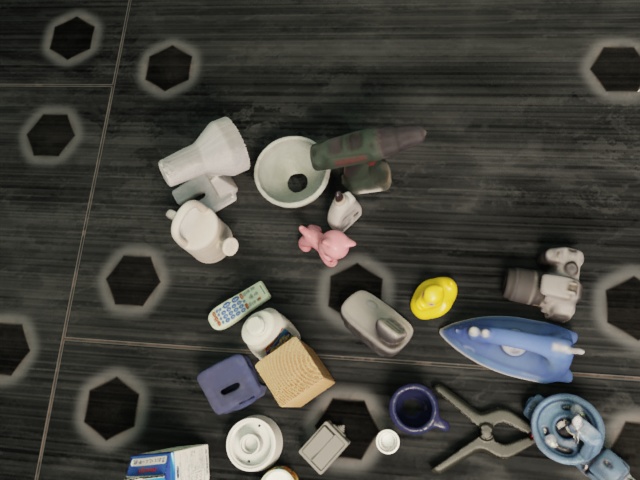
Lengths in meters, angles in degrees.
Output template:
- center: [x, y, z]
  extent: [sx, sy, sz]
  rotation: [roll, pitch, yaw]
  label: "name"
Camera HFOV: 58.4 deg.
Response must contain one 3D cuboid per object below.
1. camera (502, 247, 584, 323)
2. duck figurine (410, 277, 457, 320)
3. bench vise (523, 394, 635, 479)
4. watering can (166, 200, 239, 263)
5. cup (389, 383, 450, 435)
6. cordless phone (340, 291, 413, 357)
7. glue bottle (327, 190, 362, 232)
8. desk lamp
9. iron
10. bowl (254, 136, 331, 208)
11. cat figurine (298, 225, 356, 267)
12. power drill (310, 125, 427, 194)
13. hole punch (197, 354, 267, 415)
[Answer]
- center: [0.436, 0.079, 1.126]
  extent: [0.136, 0.101, 0.143]
  rotation: [11, 76, 10]
  label: "camera"
- center: [0.230, 0.111, 1.149]
  extent: [0.104, 0.086, 0.077]
  rotation: [-36, 73, -4]
  label: "duck figurine"
- center: [0.466, 0.342, 0.985]
  extent: [0.207, 0.220, 0.121]
  rotation: [24, 79, 13]
  label: "bench vise"
- center: [-0.246, -0.021, 1.188]
  extent: [0.172, 0.194, 0.101]
  rotation: [6, 75, 9]
  label: "watering can"
- center: [0.190, 0.327, 1.089]
  extent: [0.117, 0.095, 0.092]
  rotation: [26, 79, 13]
  label: "cup"
- center: [0.106, 0.153, 1.101]
  extent: [0.147, 0.185, 0.094]
  rotation: [34, 81, 15]
  label: "cordless phone"
- center: [0.046, -0.067, 1.177]
  extent: [0.078, 0.173, 0.037]
  rotation: [-41, 73, -5]
  label: "glue bottle"
- center: [-0.239, -0.145, 1.212]
  extent: [0.203, 0.214, 0.118]
  rotation: [-33, 73, -3]
  label: "desk lamp"
- center: [0.359, 0.193, 1.082]
  extent: [0.258, 0.141, 0.119]
  rotation: [10, 76, 10]
  label: "iron"
- center: [-0.057, -0.140, 1.261]
  extent: [0.167, 0.075, 0.167]
  rotation: [-2, 74, 7]
  label: "bowl"
- center: [0.011, 0.004, 1.190]
  extent: [0.127, 0.118, 0.067]
  rotation: [28, 80, 14]
  label: "cat figurine"
- center: [0.100, -0.168, 1.180]
  extent: [0.229, 0.208, 0.075]
  rotation: [-8, 73, 5]
  label: "power drill"
- center: [-0.175, 0.290, 1.146]
  extent: [0.108, 0.091, 0.101]
  rotation: [-27, 73, -1]
  label: "hole punch"
